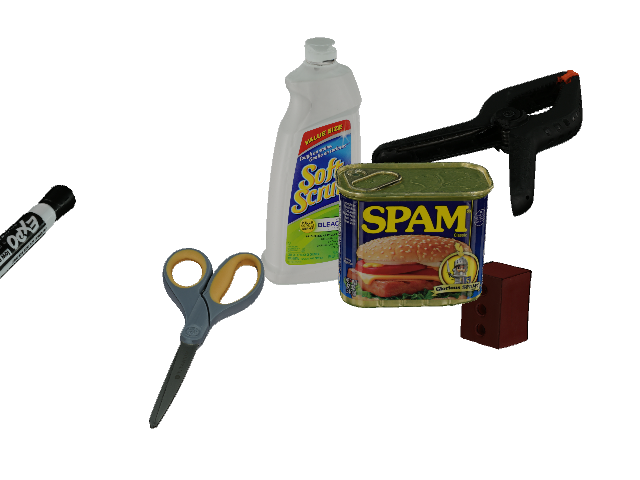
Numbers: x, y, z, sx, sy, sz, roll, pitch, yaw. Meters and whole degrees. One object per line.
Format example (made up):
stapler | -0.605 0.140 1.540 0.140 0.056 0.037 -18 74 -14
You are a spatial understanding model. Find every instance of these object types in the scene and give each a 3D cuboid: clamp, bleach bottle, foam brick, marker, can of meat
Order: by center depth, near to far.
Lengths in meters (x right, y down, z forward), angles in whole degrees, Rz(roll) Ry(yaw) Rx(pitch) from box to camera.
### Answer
marker | -0.186 -0.001 0.656 0.020 0.020 0.121 0 31 21
can of meat | 0.060 -0.004 0.712 0.102 0.084 0.057 -1 24 -1
clamp | 0.172 -0.091 0.941 0.209 0.036 0.165 -31 38 -26
bleach bottle | -0.010 -0.080 1.089 0.102 0.251 0.068 -5 27 -12
foam brick | 0.181 0.066 1.106 0.051 0.078 0.053 -13 19 -42

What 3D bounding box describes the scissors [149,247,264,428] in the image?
scissors | -0.118 0.068 0.881 0.096 0.016 0.201 22 44 19
